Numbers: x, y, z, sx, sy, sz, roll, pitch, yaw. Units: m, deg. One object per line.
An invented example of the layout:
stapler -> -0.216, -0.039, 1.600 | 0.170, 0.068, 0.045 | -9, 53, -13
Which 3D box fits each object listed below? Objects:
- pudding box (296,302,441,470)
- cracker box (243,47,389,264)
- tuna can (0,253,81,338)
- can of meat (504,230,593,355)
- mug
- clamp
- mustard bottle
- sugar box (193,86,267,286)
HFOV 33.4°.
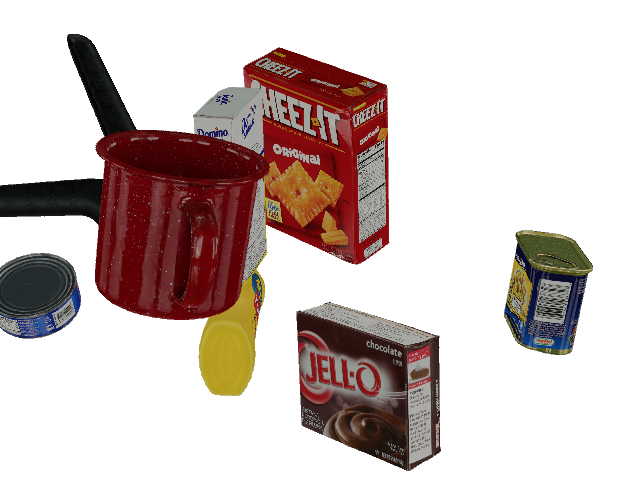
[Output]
pudding box -> 0.032, 0.099, 0.749 | 0.039, 0.090, 0.114 | -17, 20, -42
cracker box -> -0.005, -0.095, 1.233 | 0.164, 0.214, 0.072 | 25, 45, 34
tuna can -> -0.276, 0.054, 1.030 | 0.086, 0.034, 0.086 | -1, 43, 1
can of meat -> 0.206, 0.047, 0.978 | 0.057, 0.084, 0.102 | 7, 18, -3
mug -> -0.075, -0.004, 0.571 | 0.093, 0.081, 0.117 | 1, 21, -23
clamp -> -0.142, -0.053, 0.787 | 0.210, 0.164, 0.036 | 24, -19, -1
mustard bottle -> -0.094, 0.079, 1.173 | 0.058, 0.096, 0.191 | 1, 28, 1
sugar box -> -0.085, -0.050, 1.021 | 0.048, 0.176, 0.093 | 4, 25, 14
